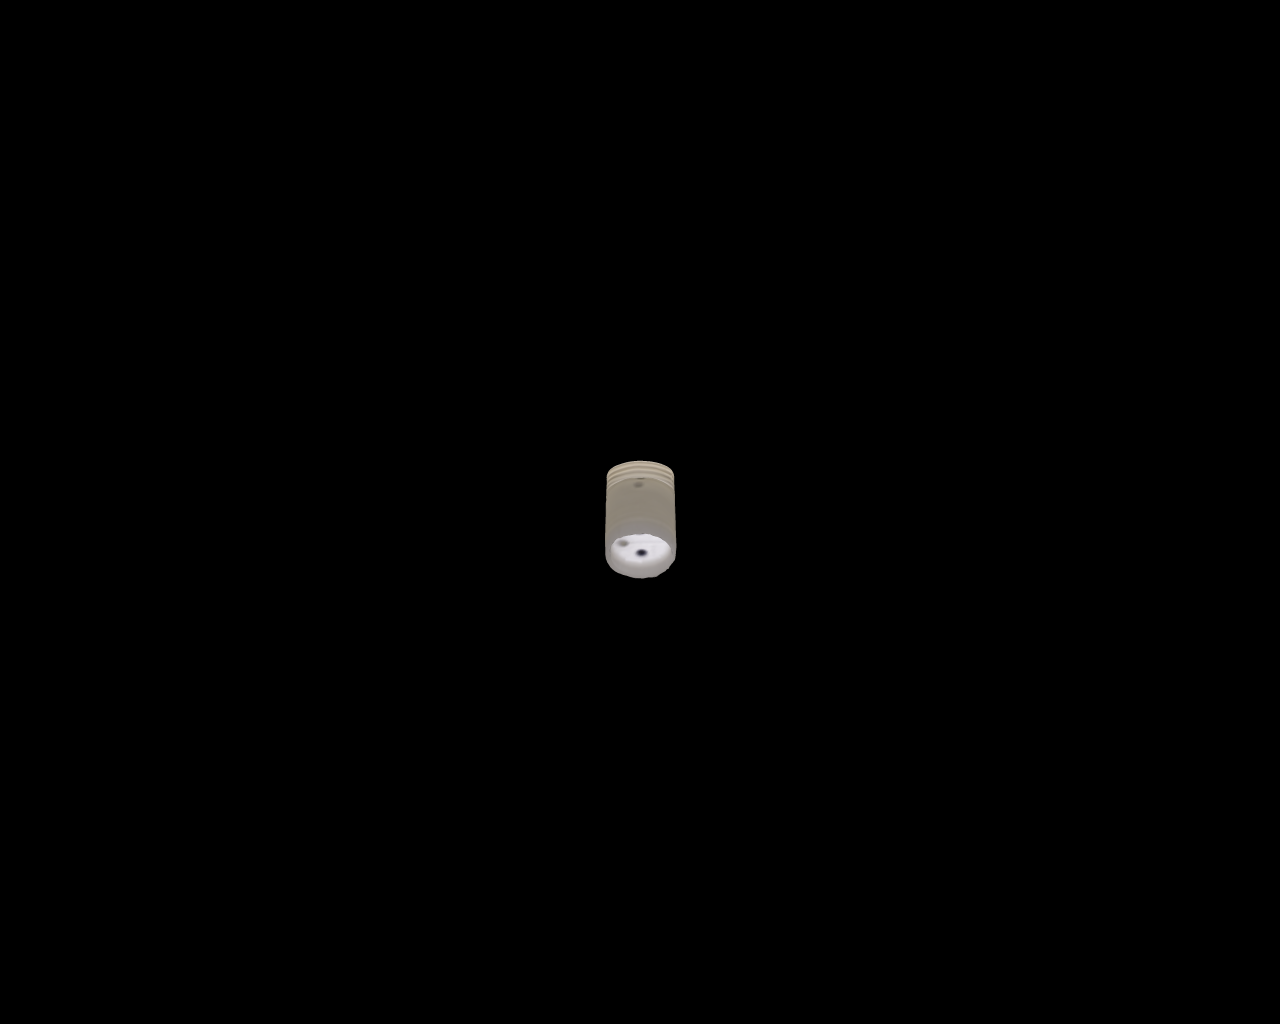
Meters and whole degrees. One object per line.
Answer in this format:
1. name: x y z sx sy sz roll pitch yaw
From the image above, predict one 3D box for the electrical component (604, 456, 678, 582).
1. electrical component: 0.001 -0.003 0.650 0.043 0.081 0.043 0 -43 0
